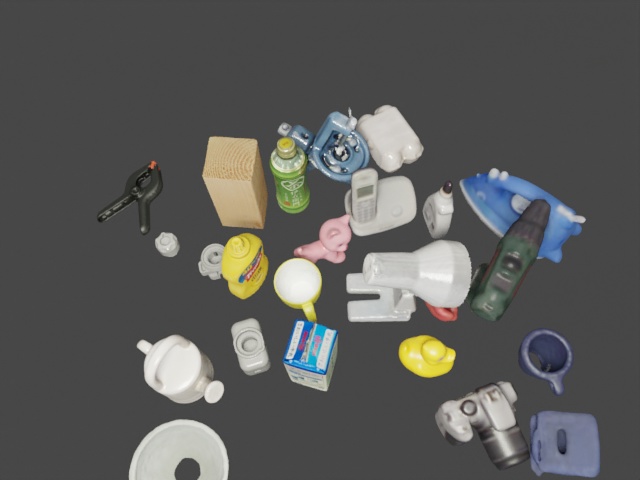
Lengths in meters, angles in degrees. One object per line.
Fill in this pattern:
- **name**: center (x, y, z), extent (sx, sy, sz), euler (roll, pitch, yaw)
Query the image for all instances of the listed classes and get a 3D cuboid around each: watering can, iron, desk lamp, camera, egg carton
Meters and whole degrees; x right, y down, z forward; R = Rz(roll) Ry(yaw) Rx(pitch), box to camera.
- **watering can**: center (-0.244, 0.222, 0.993), extent (0.172, 0.194, 0.101), euler (8, 67, 5)
- **iron**: center (0.398, -0.075, 1.138), extent (0.258, 0.141, 0.119), euler (36, 72, 15)
- **desk lamp**: center (0.152, 0.078, 1.038), extent (0.203, 0.213, 0.118), euler (-3, 67, 0)
- **camera**: center (0.293, 0.328, 0.992), extent (0.143, 0.101, 0.136), euler (-20, 68, -7)
- **egg carton**: center (0.148, -0.220, 1.242), extent (0.107, 0.069, 0.150), euler (-28, 70, -11)

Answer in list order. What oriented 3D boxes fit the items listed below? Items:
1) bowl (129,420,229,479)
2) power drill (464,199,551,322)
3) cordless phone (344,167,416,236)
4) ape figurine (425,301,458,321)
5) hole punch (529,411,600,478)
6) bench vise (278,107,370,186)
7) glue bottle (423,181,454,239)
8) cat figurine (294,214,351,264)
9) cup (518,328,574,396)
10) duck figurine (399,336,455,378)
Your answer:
- **bowl**: center (-0.234, 0.398, 0.984), extent (0.167, 0.075, 0.167), euler (0, 67, 1)
- **power drill**: center (0.335, 0.054, 1.048), extent (0.075, 0.208, 0.230), euler (27, 70, 12)
- **cordless phone**: center (0.120, -0.091, 1.125), extent (0.147, 0.185, 0.094), euler (-18, 68, -7)
- **ape figurine**: center (0.241, 0.109, 1.090), extent (0.076, 0.092, 0.078), euler (32, 71, 14)
- **hole punch**: center (0.418, 0.352, 0.985), extent (0.101, 0.091, 0.108), euler (6, 67, 3)
- **bench vise**: center (0.007, -0.190, 1.149), extent (0.207, 0.220, 0.121), euler (9, 67, 5)
- **glue bottle**: center (0.238, -0.068, 1.121), extent (0.037, 0.173, 0.078), euler (-13, 67, -4)
- **cat figurine**: center (0.010, 0.004, 1.123), extent (0.128, 0.118, 0.067), euler (-24, 69, -9)
- **cup**: center (0.403, 0.227, 1.036), extent (0.091, 0.095, 0.117), euler (-12, 67, -4)
- **duck figurine**: center (0.199, 0.208, 1.052), extent (0.104, 0.086, 0.077), euler (12, 68, 6)
